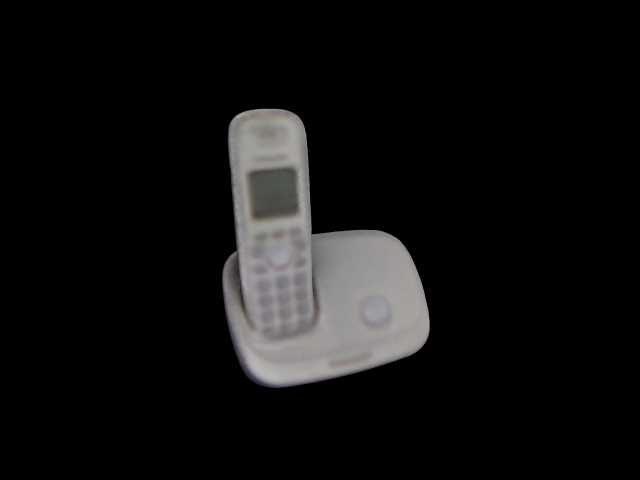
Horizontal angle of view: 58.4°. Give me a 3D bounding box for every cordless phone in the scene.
[{"bbox_3d":[0.004,0.001,0.400,0.148,0.185,0.094,-9,24,-22],"label":"cordless phone"}]
